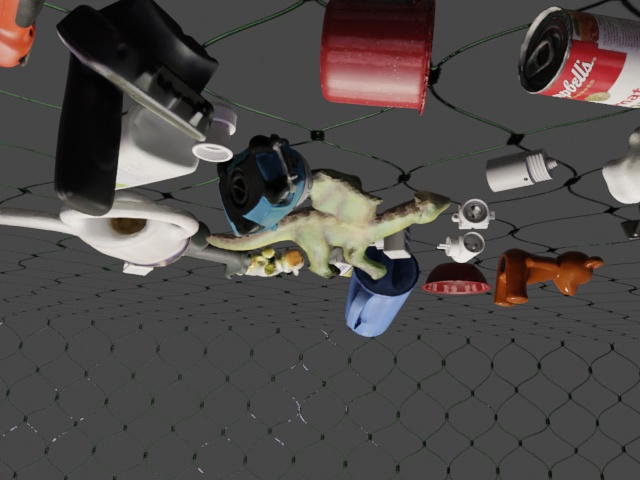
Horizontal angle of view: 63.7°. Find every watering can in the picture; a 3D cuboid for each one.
[{"bbox_3d":[-0.367,-0.023,0.882,0.347,0.105,0.221,0,164,7],"label":"watering can"}]

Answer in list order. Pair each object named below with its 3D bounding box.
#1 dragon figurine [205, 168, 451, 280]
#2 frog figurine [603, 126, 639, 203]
[{"bbox_3d":[0.003,-0.042,0.832,0.410,0.125,0.237,1,146,-1],"label":"dragon figurine"},{"bbox_3d":[0.375,-0.078,0.502,0.124,0.139,0.156,-19,160,-42],"label":"frog figurine"}]
